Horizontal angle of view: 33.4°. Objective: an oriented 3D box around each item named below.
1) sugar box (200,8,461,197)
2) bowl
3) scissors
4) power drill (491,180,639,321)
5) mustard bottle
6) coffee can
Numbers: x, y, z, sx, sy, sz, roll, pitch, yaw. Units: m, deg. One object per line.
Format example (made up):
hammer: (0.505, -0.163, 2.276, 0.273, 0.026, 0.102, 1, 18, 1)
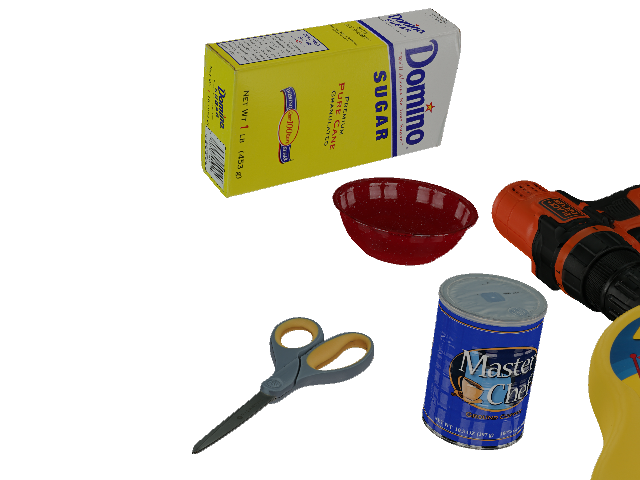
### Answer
sugar box: (0.009, -0.093, 0.701, 0.175, 0.093, 0.048, -14, 41, -27)
bowl: (0.090, -0.016, 1.186, 0.162, 0.055, 0.162, 5, 25, -3)
scissors: (-0.044, 0.108, 0.858, 0.201, 0.016, 0.096, -19, 36, -36)
power drill: (0.236, -0.004, 0.732, 0.187, 0.057, 0.185, -11, 29, -18)
mustard bottle: (0.184, 0.083, 0.534, 0.096, 0.058, 0.191, 6, 40, 11)
coffee can: (0.158, 0.116, 1.038, 0.103, 0.140, 0.103, 5, 23, -2)
